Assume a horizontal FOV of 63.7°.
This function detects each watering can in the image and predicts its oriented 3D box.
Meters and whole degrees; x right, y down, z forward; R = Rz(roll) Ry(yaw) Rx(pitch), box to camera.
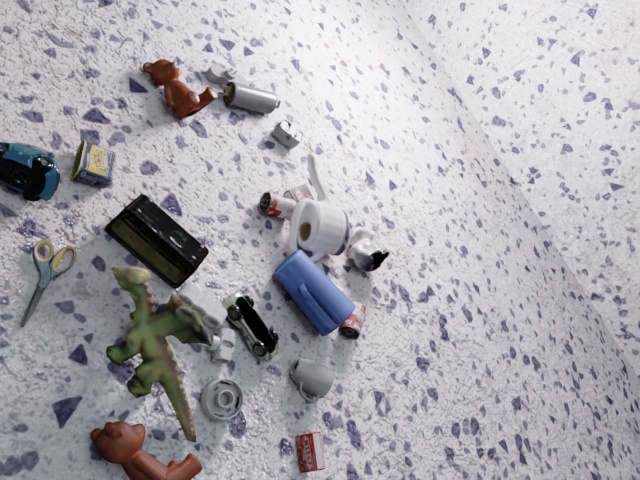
[{"bbox_3d":[0.005,-0.082,1.627,0.223,0.104,0.349,16,82,-43],"label":"watering can"}]

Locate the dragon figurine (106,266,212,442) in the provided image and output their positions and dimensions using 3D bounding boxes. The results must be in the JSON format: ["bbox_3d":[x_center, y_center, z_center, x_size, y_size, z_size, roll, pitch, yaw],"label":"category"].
[{"bbox_3d":[-0.322,0.230,1.096,0.410,0.239,0.124,54,37,1],"label":"dragon figurine"}]

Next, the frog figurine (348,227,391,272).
[{"bbox_3d":[0.146,0.030,1.765,0.139,0.120,0.161,-21,45,-39],"label":"frog figurine"}]
